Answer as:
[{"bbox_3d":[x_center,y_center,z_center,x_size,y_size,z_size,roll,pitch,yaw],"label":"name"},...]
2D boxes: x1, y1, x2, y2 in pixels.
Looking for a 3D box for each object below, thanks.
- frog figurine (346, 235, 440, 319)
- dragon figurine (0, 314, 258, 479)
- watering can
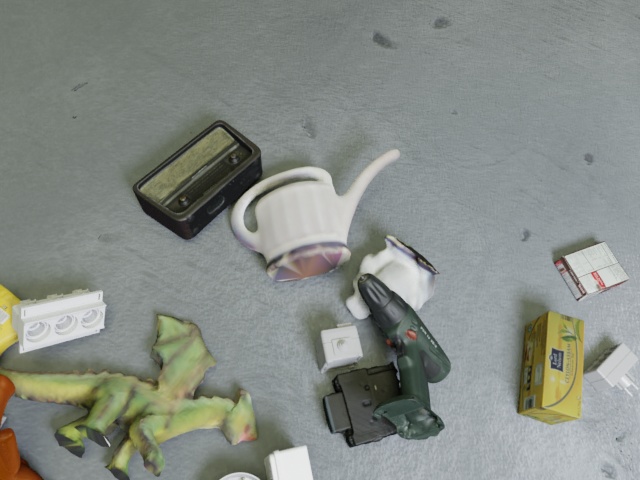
[{"bbox_3d":[0.127,0.084,0.940,0.137,0.123,0.158,37,100,2],"label":"frog figurine"},{"bbox_3d":[-0.285,0.223,0.814,0.411,0.119,0.248,30,46,6],"label":"dragon figurine"},{"bbox_3d":[0.003,-0.048,0.955,0.347,0.102,0.229,-16,63,4],"label":"watering can"}]
